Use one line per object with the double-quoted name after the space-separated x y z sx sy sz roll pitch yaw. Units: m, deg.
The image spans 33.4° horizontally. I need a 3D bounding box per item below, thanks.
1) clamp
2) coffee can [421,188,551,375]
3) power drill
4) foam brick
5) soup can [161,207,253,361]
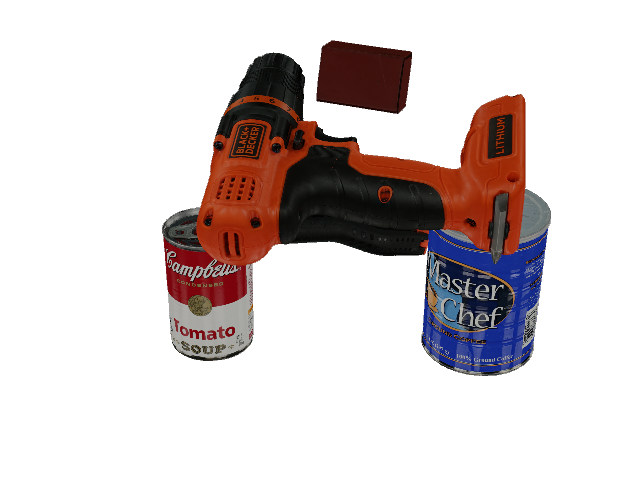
0.023 -0.015 1.198 0.210 0.036 0.164 15 21 -5 "clamp"
0.143 0.032 0.937 0.103 0.140 0.103 0 31 0 "coffee can"
0.028 -0.053 0.645 0.188 0.057 0.184 2 43 8 "power drill"
0.040 -0.149 0.971 0.078 0.051 0.053 10 18 11 "foam brick"
-0.086 0.033 0.830 0.068 0.102 0.068 0 28 0 "soup can"
